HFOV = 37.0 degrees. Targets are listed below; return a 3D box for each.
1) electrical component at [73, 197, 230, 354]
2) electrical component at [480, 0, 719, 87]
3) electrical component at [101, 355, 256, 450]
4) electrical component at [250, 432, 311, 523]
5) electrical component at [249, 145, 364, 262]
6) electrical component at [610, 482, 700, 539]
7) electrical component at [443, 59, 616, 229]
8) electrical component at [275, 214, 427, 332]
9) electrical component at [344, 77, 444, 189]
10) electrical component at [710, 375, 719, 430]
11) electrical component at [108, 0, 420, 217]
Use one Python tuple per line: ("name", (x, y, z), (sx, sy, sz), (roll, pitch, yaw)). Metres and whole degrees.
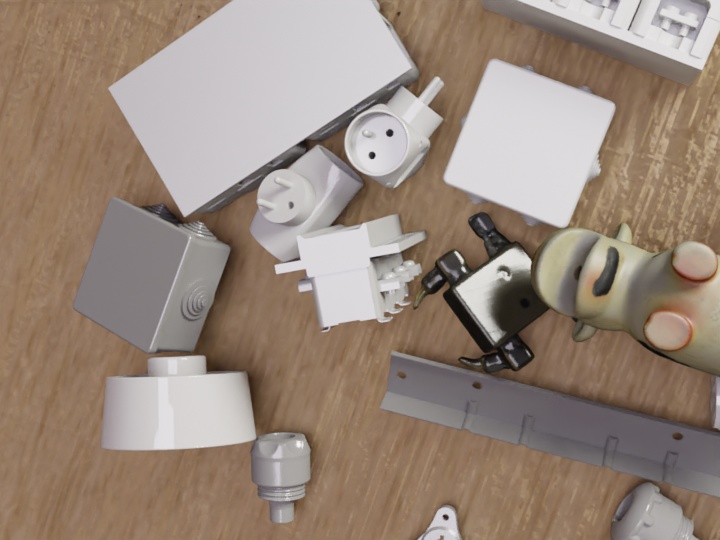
("electrical component", (-0.148, 0.005, 0.771), (0.100, 0.048, 0.099), (25, 97, 34))
("electrical component", (0.157, -0.178, 0.689), (0.150, 0.089, 0.061), (24, 98, 10))
("electrical component", (-0.128, 0.091, 0.758), (0.108, 0.108, 0.060), (-3, 86, 12))
("electrical component", (-0.057, 0.150, 0.776), (0.043, 0.043, 0.062), (0, 94, 12))
("electrical component", (-0.045, -0.047, 0.741), (0.043, 0.079, 0.077), (45, 102, 23))
("electrical component", (0.204, 0.176, 0.723), (0.062, 0.048, 0.048), (32, 99, 1))
("electrical component", (0.114, -0.084, 0.724), (0.100, 0.048, 0.099), (23, 97, 10))
("electrical component", (0.000, 0.000, 0.716), (0.079, 0.121, 0.063), (-10, 94, 12))
("electrical component", (0.030, -0.097, 0.727), (0.043, 0.077, 0.079), (40, 99, 7))
("electrical component", (0.260, 0.085, 0.705), (0.055, 0.045, 0.045), (1, 93, 12))
("electrical component", (-0.064, -0.131, 0.754), (0.186, 0.060, 0.105), (-32, 86, 12))
